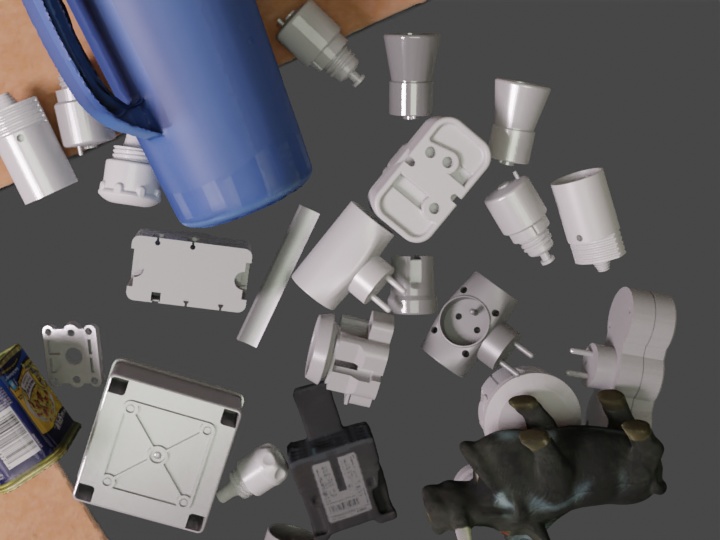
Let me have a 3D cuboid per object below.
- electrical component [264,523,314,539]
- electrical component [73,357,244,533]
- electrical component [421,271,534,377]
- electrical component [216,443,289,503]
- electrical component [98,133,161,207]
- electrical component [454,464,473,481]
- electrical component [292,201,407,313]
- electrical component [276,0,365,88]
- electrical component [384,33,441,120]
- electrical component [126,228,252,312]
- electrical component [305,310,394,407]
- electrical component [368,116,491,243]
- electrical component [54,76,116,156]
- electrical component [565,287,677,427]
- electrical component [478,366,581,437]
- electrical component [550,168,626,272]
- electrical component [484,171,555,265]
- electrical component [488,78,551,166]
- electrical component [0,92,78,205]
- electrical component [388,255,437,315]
[{"bbox_3d":[-0.082,0.249,0.886,0.079,0.044,0.077,15,97,-8],"label":"electrical component"},{"bbox_3d":[-0.159,0.138,0.852,0.109,0.056,0.108,18,97,-9],"label":"electrical component"},{"bbox_3d":[0.103,0.054,0.866,0.079,0.044,0.077,37,94,19],"label":"electrical component"},{"bbox_3d":[-0.090,0.169,0.877,0.061,0.035,0.035,-34,102,9],"label":"electrical component"},{"bbox_3d":[-0.173,-0.080,0.822,0.048,0.048,0.062,8,92,-8],"label":"electrical component"},{"bbox_3d":[0.101,0.187,0.896,0.040,0.046,0.040,-1,99,-7],"label":"electrical component"},{"bbox_3d":[0.000,0.000,0.844,0.079,0.043,0.077,40,96,10],"label":"electrical component"},{"bbox_3d":[-0.028,-0.171,0.825,0.078,0.040,0.040,42,92,-11],"label":"electrical component"},{"bbox_3d":[0.040,-0.150,0.837,0.044,0.044,0.065,-1,104,-7],"label":"electrical component"},{"bbox_3d":[-0.131,-0.001,0.833,0.089,0.055,0.050,7,98,-8],"label":"electrical component"},{"bbox_3d":[-0.011,0.067,0.857,0.057,0.058,0.078,13,115,-6],"label":"electrical component"},{"bbox_3d":[0.052,-0.072,0.841,0.054,0.059,0.095,39,93,-10],"label":"electrical component"},{"bbox_3d":[-0.210,-0.127,0.811,0.040,0.040,0.078,-11,100,-5],"label":"electrical component"},{"bbox_3d":[0.207,0.081,0.888,0.074,0.052,0.138,10,98,-8],"label":"electrical component"},{"bbox_3d":[0.137,0.119,0.887,0.080,0.051,0.080,-1,100,-7],"label":"electrical component"},{"bbox_3d":[0.187,-0.038,0.871,0.043,0.043,0.081,-19,101,-3],"label":"electrical component"},{"bbox_3d":[0.133,-0.039,0.866,0.040,0.040,0.078,-33,102,-1],"label":"electrical component"},{"bbox_3d":[0.123,-0.116,0.853,0.044,0.044,0.065,9,103,-8],"label":"electrical component"},{"bbox_3d":[-0.251,-0.095,0.810,0.043,0.043,0.081,-25,101,-2],"label":"electrical component"},{"bbox_3d":[0.042,0.011,0.865,0.040,0.040,0.046,-1,93,-7],"label":"electrical component"}]
